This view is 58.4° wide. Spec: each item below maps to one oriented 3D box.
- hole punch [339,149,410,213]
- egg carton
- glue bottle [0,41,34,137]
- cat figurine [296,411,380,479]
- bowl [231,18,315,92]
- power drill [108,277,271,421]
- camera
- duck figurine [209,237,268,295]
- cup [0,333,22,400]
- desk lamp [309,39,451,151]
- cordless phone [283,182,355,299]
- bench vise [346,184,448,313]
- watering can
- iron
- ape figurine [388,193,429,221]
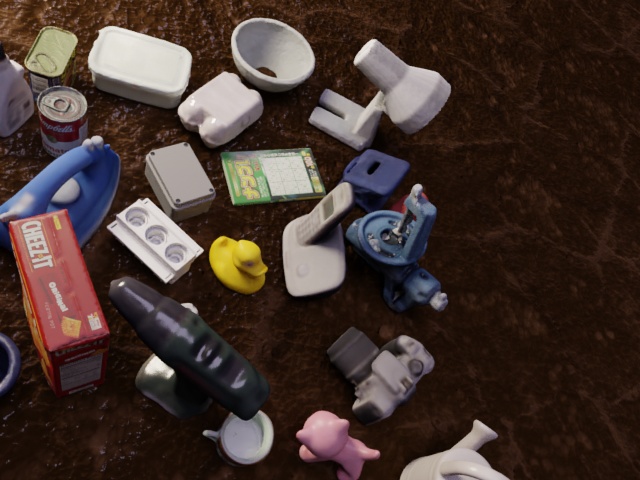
[{"bbox_3d":[0.099,-0.118,1.072,0.101,0.091,0.109,38,56,1],"label":"hole punch"},{"bbox_3d":[-0.176,-0.235,1.035,0.107,0.069,0.150,39,56,2],"label":"egg carton"},{"bbox_3d":[-0.466,-0.230,0.849,0.037,0.173,0.078,32,56,-3],"label":"glue bottle"},{"bbox_3d":[0.023,0.284,0.805,0.128,0.117,0.067,27,56,-7],"label":"cat figurine"},{"bbox_3d":[-0.099,-0.349,1.126,0.168,0.074,0.167,10,60,-17],"label":"bowl"},{"bbox_3d":[-0.178,0.157,0.736,0.229,0.208,0.076,35,56,-2],"label":"power drill"},{"bbox_3d":[0.090,0.191,0.894,0.137,0.100,0.143,46,56,6],"label":"camera"},{"bbox_3d":[-0.124,0.029,0.903,0.104,0.086,0.078,44,56,5],"label":"duck figurine"},{"bbox_3d":[-0.422,0.157,0.703,0.092,0.095,0.117,-34,79,-33],"label":"cup"},{"bbox_3d":[0.112,-0.265,1.084,0.203,0.213,0.118,27,56,-7],"label":"desk lamp"},{"bbox_3d":[0.008,0.003,0.911,0.094,0.185,0.147,2,62,-21],"label":"cordless phone"},{"bbox_3d":[0.155,0.010,0.948,0.207,0.219,0.122,38,56,1],"label":"bench vise"},{"bbox_3d":[0.198,0.337,0.802,0.101,0.194,0.173,16,58,-13],"label":"watering can"},{"bbox_3d":[-0.368,-0.076,0.825,0.119,0.141,0.258,32,56,-4],"label":"iron"},{"bbox_3d":[0.171,-0.055,1.067,0.076,0.092,0.078,12,59,-16],"label":"ape figurine"}]
